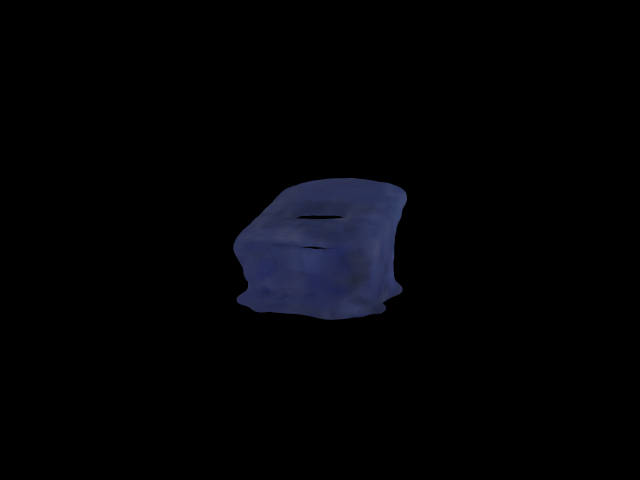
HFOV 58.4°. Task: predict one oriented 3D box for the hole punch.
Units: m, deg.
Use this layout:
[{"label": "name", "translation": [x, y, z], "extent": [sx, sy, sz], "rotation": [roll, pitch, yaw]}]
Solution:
[{"label": "hole punch", "translation": [0.004, 0.001, 0.400], "extent": [0.108, 0.091, 0.101], "rotation": [2, 5, 24]}]
